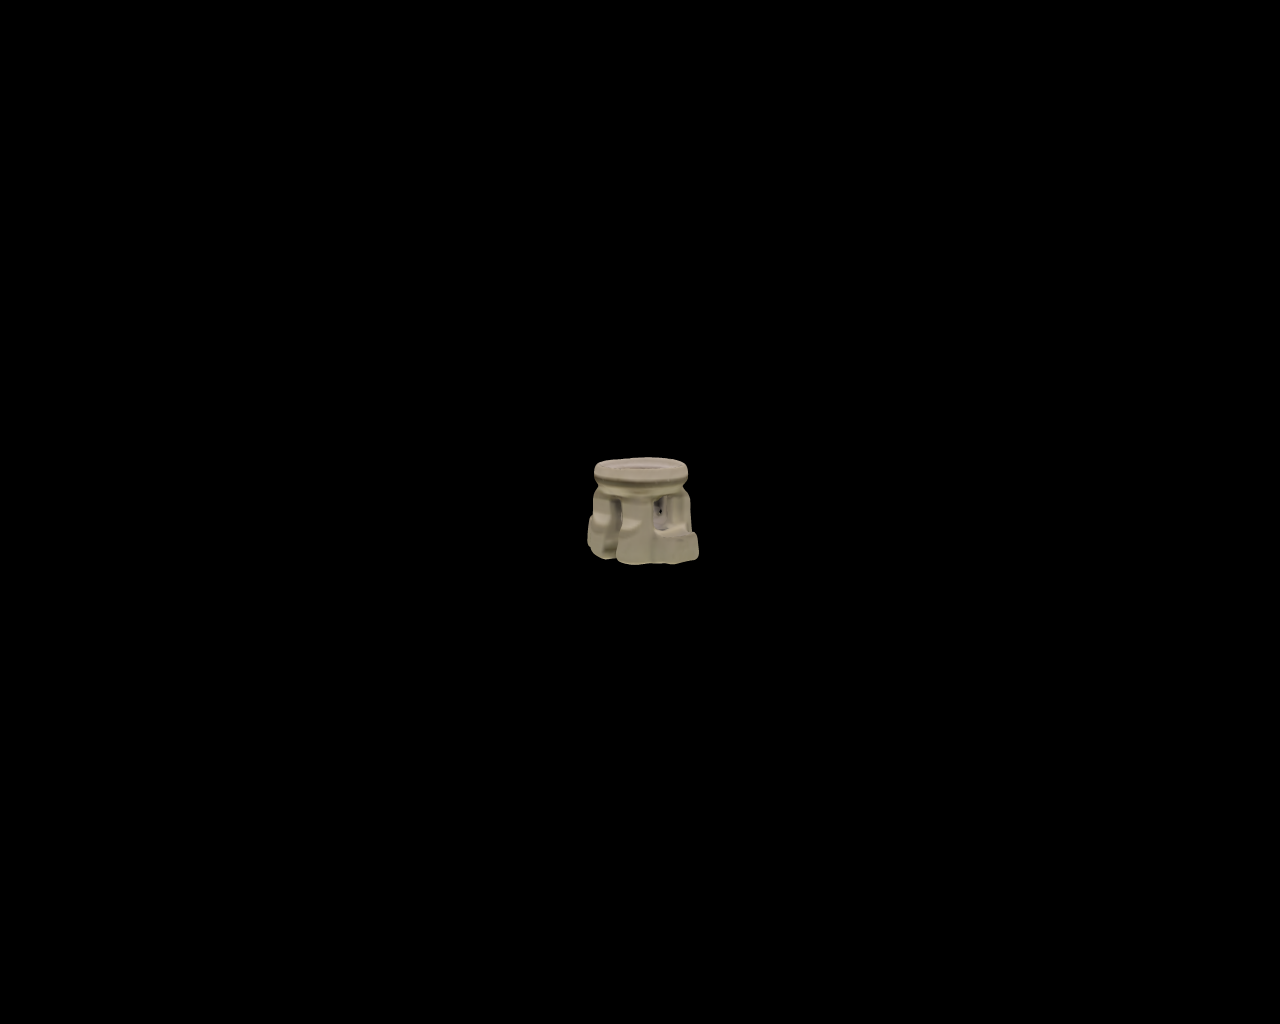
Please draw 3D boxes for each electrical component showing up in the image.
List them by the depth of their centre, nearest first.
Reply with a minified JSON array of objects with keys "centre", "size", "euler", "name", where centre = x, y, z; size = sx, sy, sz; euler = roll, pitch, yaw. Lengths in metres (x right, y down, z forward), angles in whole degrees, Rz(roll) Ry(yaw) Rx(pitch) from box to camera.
[{"centre":[0.001,-0.003,0.650],"size":[0.058,0.057,0.078],"euler":[-10,15,-42],"name":"electrical component"}]
